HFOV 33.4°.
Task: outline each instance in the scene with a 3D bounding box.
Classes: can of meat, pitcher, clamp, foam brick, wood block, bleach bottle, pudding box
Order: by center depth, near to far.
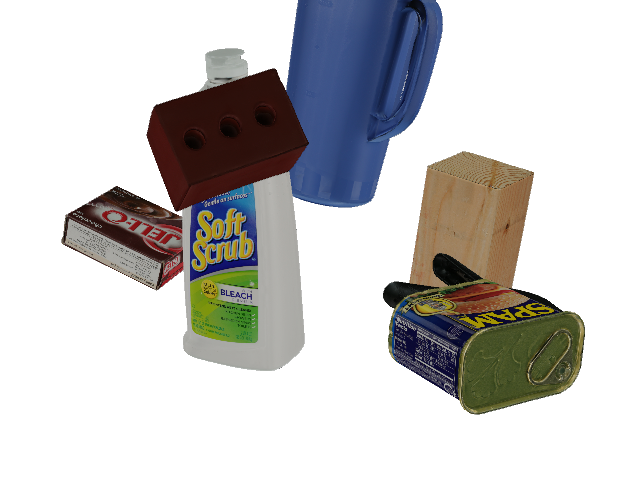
[{"bbox_3d":[-0.056,-0.059,0.628,0.078,0.053,0.051,-21,-8,-18],"label":"foam brick"},{"bbox_3d":[0.107,0.066,0.705,0.101,0.057,0.084,-8,19,-30],"label":"can of meat"},{"bbox_3d":[-0.069,-0.024,0.837,0.103,0.251,0.068,9,26,27],"label":"bleach bottle"},{"bbox_3d":[0.154,0.055,0.987,0.172,0.039,0.120,19,30,17],"label":"clamp"},{"bbox_3d":[-0.180,-0.004,1.041,0.113,0.039,0.089,23,27,14],"label":"pudding box"},{"bbox_3d":[0.033,-0.159,1.092,0.145,0.243,0.149,11,17,-2],"label":"pitcher"},{"bbox_3d":[0.161,0.018,1.181,0.090,0.206,0.090,21,26,30],"label":"wood block"}]
